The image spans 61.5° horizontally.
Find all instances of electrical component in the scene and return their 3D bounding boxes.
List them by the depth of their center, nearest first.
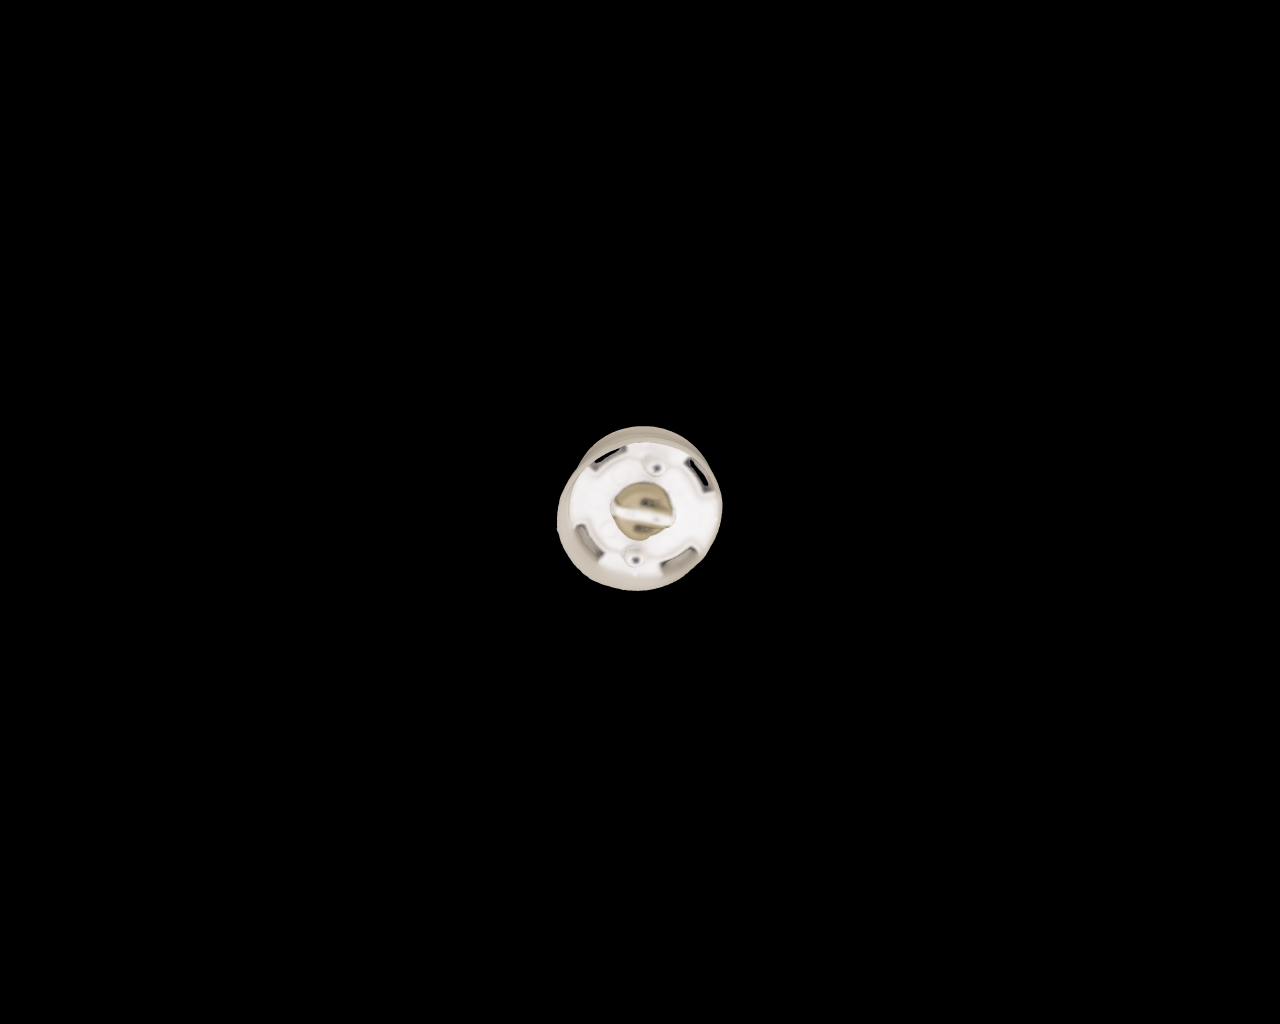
[{"bbox_3d":[0.001,-0.003,0.650,0.099,0.099,0.064,0,21,0],"label":"electrical component"}]
